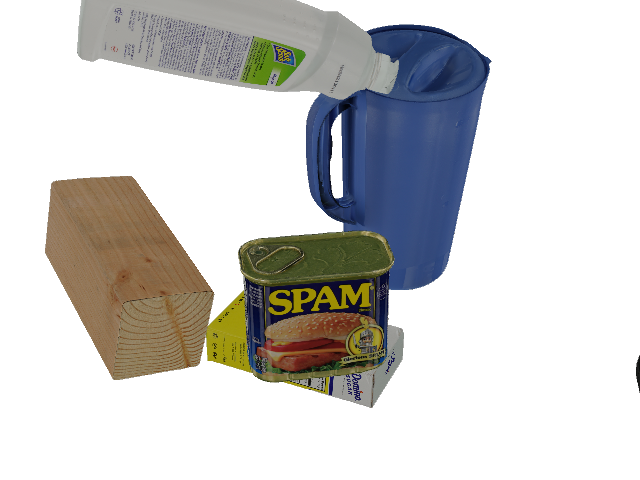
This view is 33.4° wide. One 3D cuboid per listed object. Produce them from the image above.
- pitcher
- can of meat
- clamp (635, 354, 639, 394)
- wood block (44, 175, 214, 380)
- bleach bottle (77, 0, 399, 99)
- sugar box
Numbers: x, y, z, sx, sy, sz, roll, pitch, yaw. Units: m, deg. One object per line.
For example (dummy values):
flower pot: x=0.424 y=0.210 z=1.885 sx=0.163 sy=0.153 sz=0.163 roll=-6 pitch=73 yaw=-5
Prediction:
pitcher: x=0.071 y=-0.069 z=1.015 sx=0.149 sy=0.243 sz=0.145 roll=10 pitch=41 yaw=9
can of meat: x=-0.003 y=0.045 z=0.726 sx=0.102 sy=0.084 sz=0.057 roll=-5 pitch=29 yaw=-7
clamp: x=0.328 y=0.096 z=0.951 sx=0.171 sy=0.039 sz=0.120 roll=-32 pitch=35 yaw=-25
wood block: x=-0.190 y=0.029 z=1.032 sx=0.090 sy=0.091 sz=0.206 roll=-6 pitch=36 yaw=-31
bleach bottle: x=-0.063 y=-0.160 z=0.855 sx=0.250 sy=0.068 sz=0.103 roll=15 pitch=-29 yaw=-8
sugar box: x=-0.014 y=0.102 z=1.047 sx=0.176 sy=0.048 sz=0.093 roll=11 pitch=29 yaw=19
